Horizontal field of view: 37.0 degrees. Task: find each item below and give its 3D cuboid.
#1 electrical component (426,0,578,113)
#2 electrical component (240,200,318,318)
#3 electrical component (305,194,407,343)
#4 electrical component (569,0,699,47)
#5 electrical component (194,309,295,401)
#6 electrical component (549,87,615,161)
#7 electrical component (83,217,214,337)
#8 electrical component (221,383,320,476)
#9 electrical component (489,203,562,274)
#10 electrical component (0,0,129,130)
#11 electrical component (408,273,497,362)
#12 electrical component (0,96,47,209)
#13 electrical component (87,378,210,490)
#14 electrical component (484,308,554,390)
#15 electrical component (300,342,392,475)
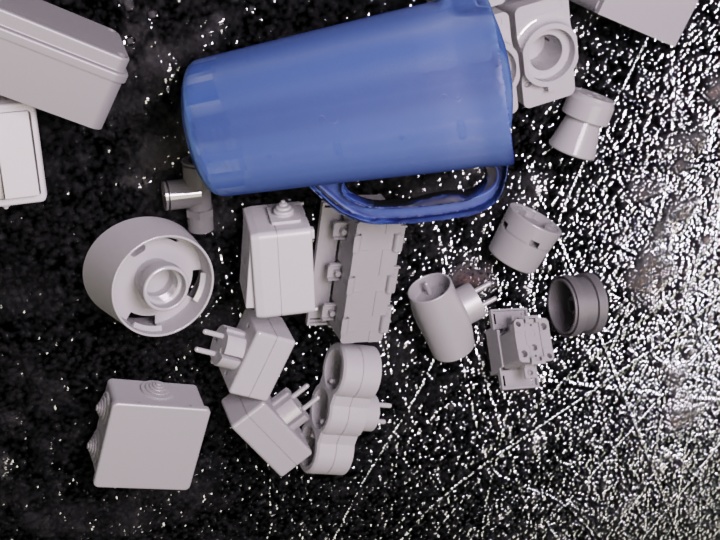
[{"bbox_3d":[0.115,-0.223,0.888,0.105,0.060,0.186,-19,122,-12],"label":"electrical component"},{"bbox_3d":[-0.073,-0.015,0.922,0.061,0.061,0.096,-7,119,-10],"label":"electrical component"},{"bbox_3d":[0.000,0.000,0.960,0.079,0.063,0.121,-2,117,-21],"label":"electrical component"},{"bbox_3d":[0.253,-0.280,0.912,0.089,0.061,0.150,14,110,-27],"label":"electrical component"},{"bbox_3d":[-0.110,0.071,0.964,0.077,0.047,0.065,17,109,-28],"label":"electrical component"},{"bbox_3d":[0.203,-0.133,0.980,0.045,0.045,0.055,9,112,-25],"label":"electrical component"},{"bbox_3d":[-0.176,0.006,0.906,0.099,0.064,0.099,-13,116,-28],"label":"electrical component"},{"bbox_3d":[-0.073,0.136,1.012,0.076,0.047,0.083,-38,123,1],"label":"electrical component"},{"bbox_3d":[0.154,-0.029,1.011,0.055,0.055,0.047,17,113,-28],"label":"electrical component"},{"bbox_3d":[-0.230,-0.157,0.777,0.113,0.078,0.057,19,111,-29],"label":"electrical component"},{"bbox_3d":[0.094,0.037,1.027,0.079,0.044,0.077,-28,123,-6],"label":"electrical component"},{"bbox_3d":[-0.272,-0.086,0.808,0.062,0.061,0.096,-9,119,-18],"label":"electrical component"},{"bbox_3d":[-0.191,0.147,0.970,0.100,0.048,0.099,8,113,-25],"label":"electrical component"},{"bbox_3d":[0.157,0.074,1.053,0.042,0.064,0.081,-2,75,-22],"label":"electrical component"},{"bbox_3d":[-0.005,0.136,1.036,0.074,0.052,0.138,8,113,-25],"label":"electrical component"}]
